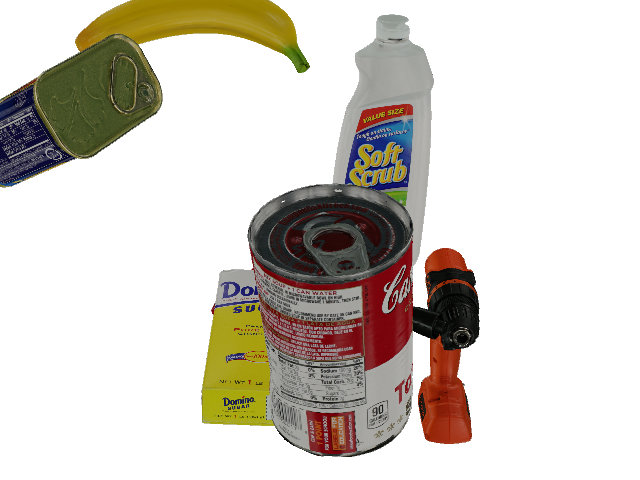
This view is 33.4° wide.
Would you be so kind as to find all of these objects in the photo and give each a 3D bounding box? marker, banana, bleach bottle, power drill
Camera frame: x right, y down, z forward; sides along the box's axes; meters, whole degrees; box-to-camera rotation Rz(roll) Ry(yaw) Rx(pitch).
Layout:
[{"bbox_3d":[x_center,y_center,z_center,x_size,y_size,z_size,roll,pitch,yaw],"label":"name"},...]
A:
[{"bbox_3d":[0.032,0.043,0.736,0.121,0.020,0.020,17,8,29],"label":"marker"},{"bbox_3d":[-0.106,-0.184,0.907,0.198,0.069,0.037,3,-33,-1],"label":"banana"},{"bbox_3d":[0.057,-0.096,1.050,0.103,0.251,0.068,7,28,12],"label":"bleach bottle"},{"bbox_3d":[0.140,0.122,1.151,0.057,0.188,0.184,2,23,2],"label":"power drill"}]

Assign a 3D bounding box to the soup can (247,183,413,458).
[{"bbox_3d":[0.006,0.036,0.465,0.068,0.102,0.068,-3,35,2],"label":"soup can"}]

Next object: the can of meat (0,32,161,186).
[{"bbox_3d":[-0.166,-0.082,0.683,0.084,0.057,0.102,-17,19,37],"label":"can of meat"}]

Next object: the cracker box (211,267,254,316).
[{"bbox_3d":[-0.014,0.018,1.260,0.214,0.072,0.164,-43,-3,30],"label":"cracker box"}]

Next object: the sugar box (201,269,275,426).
[{"bbox_3d":[-0.052,0.091,0.951,0.093,0.048,0.176,2,35,-2],"label":"sugar box"}]
